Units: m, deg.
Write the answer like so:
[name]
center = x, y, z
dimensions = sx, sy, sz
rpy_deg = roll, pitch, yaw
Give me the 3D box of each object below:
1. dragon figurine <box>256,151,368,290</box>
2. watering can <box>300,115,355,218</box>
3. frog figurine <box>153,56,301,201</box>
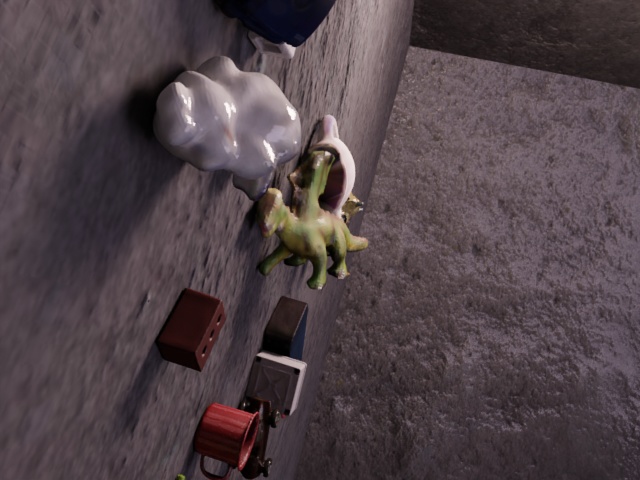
[dragon figurine]
center = 0.003, -0.050, 0.988
dimensions = 0.414, 0.123, 0.239
rpy_deg = -22, 124, -56
[watering can]
center = 0.028, -0.108, 1.172
dimensions = 0.227, 0.104, 0.344
rpy_deg = -47, 133, -73
[frog figurine]
center = -0.090, -0.120, 0.492
dimensions = 0.157, 0.122, 0.139
rpy_deg = 48, 23, -69
